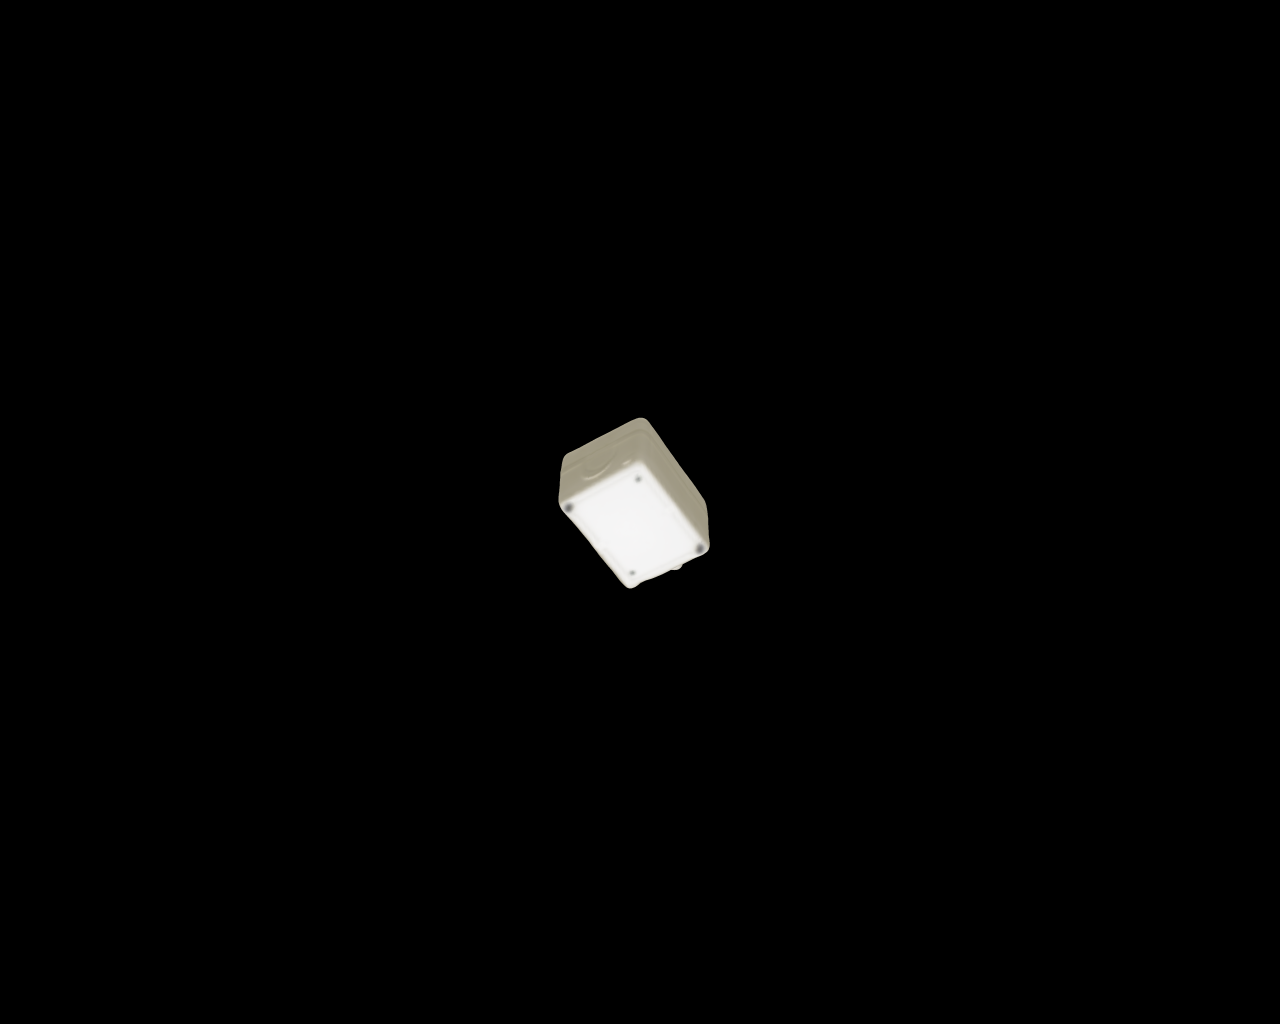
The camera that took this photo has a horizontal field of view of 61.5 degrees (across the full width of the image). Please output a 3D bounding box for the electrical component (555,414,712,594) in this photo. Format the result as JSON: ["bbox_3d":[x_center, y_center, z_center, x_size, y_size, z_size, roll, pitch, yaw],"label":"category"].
[{"bbox_3d":[0.001,-0.003,0.650,0.061,0.096,0.061,-27,32,18],"label":"electrical component"}]
